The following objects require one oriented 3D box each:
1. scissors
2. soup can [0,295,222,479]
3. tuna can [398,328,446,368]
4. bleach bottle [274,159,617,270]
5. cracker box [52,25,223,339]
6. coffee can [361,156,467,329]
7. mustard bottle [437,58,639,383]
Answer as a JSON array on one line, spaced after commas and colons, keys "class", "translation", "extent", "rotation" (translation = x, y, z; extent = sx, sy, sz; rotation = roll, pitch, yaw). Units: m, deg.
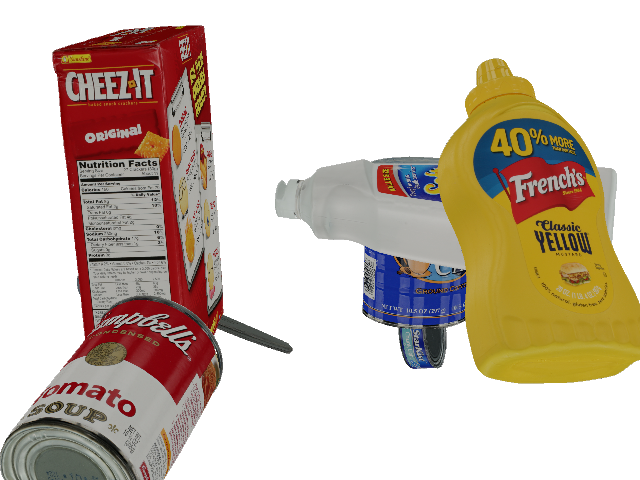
[{"class": "scissors", "translation": [-0.103, 0.049, 0.884], "extent": [0.202, 0.016, 0.096], "rotation": [12, 25, 15]}, {"class": "soup can", "translation": [-0.095, 0.080, 0.495], "extent": [0.069, 0.068, 0.102], "rotation": [0, 28, 18]}, {"class": "tuna can", "translation": [0.121, 0.109, 1.260], "extent": [0.034, 0.086, 0.086], "rotation": [-6, -2, 23]}, {"class": "bleach bottle", "translation": [0.087, -0.018, 0.789], "extent": [0.251, 0.068, 0.102], "rotation": [5, 33, 16]}, {"class": "cracker box", "translation": [-0.112, -0.025, 0.692], "extent": [0.072, 0.214, 0.164], "rotation": [-2, 15, 3]}, {"class": "coffee can", "translation": [0.091, 0.000, 0.995], "extent": [0.103, 0.140, 0.103], "rotation": [1, 15, 0]}, {"class": "mustard bottle", "translation": [0.115, -0.019, 0.596], "extent": [0.096, 0.191, 0.058], "rotation": [1, -28, -20]}]
